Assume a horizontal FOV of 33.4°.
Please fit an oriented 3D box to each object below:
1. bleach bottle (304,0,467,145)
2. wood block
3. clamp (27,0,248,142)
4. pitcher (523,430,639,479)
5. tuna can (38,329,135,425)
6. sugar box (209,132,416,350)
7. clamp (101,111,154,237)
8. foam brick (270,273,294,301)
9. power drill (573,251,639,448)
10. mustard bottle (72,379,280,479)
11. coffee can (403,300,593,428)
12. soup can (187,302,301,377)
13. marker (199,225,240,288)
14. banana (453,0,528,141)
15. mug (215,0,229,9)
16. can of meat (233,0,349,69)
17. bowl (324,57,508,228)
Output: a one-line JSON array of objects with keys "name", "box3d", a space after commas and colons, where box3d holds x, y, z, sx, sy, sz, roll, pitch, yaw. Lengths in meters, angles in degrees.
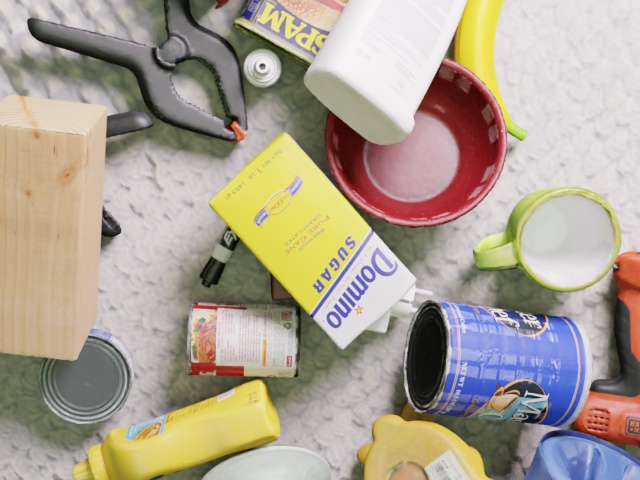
[{"name": "bleach bottle", "box3d": [0.087, -0.211, 0.926, 0.102, 0.068, 0.250, 38, 71, -20]}, {"name": "wood block", "box3d": [-0.241, -0.010, 0.925, 0.090, 0.091, 0.206, 7, 112, -1]}, {"name": "clamp", "box3d": [-0.146, -0.166, 0.959, 0.164, 0.036, 0.210, -35, 99, -7]}, {"name": "pitcher", "box3d": [0.221, 0.306, 0.983, 0.149, 0.145, 0.243, 19, 112, -8]}, {"name": "tuna can", "box3d": [-0.217, 0.127, 0.998, 0.086, 0.034, 0.086, 0, 97, -3]}, {"name": "sugar box", "box3d": [-0.006, 0.001, 0.933, 0.093, 0.048, 0.176, -42, 97, 2]}, {"name": "clamp", "box3d": [-0.236, -0.088, 0.966, 0.171, 0.039, 0.120, 26, 98, -8]}, {"name": "foam brick", "box3d": [-0.021, 0.012, 0.984, 0.053, 0.051, 0.078, -2, 97, -4]}, {"name": "power drill", "box3d": [0.334, 0.108, 0.986, 0.185, 0.057, 0.188, 6, 94, 18]}, {"name": "mustard bottle", "box3d": [-0.134, 0.185, 0.977, 0.191, 0.096, 0.058, -19, 94, 0]}, {"name": "coffee can", "box3d": [0.159, 0.112, 0.965, 0.140, 0.103, 0.103, 8, 97, -16]}, {"name": "soup can", "box3d": [-0.070, 0.092, 0.983, 0.102, 0.068, 0.068, 2, 97, -4]}, {"name": "marker", "box3d": [-0.079, -0.010, 0.994, 0.020, 0.020, 0.121, 27, 95, -6]}, {"name": "banana", "box3d": [0.155, -0.189, 0.976, 0.069, 0.037, 0.198, -3, 99, -21]}, {"name": "mug", "box3d": [-0.082, -0.268, 0.923, 0.081, 0.117, 0.093, 42, 138, -16]}, {"name": "can of meat", "box3d": [-0.013, -0.204, 0.955, 0.102, 0.057, 0.084, 29, 92, -7]}, {"name": "bowl", "box3d": [0.084, -0.084, 0.961, 0.162, 0.055, 0.162, 0, 77, 1]}]
